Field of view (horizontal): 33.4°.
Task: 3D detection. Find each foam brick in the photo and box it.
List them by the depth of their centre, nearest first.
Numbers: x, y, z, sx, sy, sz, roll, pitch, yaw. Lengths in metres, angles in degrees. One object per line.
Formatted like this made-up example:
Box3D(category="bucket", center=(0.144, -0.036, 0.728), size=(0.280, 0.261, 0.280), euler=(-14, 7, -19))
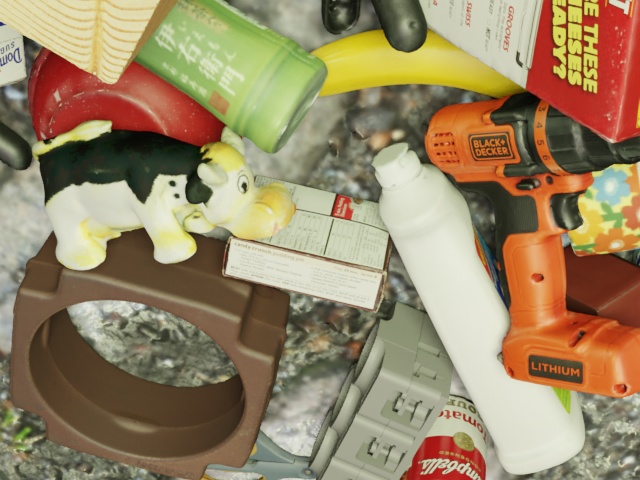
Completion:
Box3D(category="foam brick", center=(0.193, 0.043, 0.743), size=(0.051, 0.078, 0.053), euler=(-32, 119, -15))

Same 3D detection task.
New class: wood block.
Box3D(category="wood block", center=(-0.100, -0.183, 0.583), size=(0.090, 0.206, 0.091), euler=(30, 123, -9))

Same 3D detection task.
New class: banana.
Box3D(category="banana", center=(0.073, -0.108, 0.700), size=(0.198, 0.037, 0.070), euler=(11, 125, 5))

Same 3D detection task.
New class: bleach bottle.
Box3D(category="bleach bottle", center=(0.106, 0.044, 0.754), size=(0.068, 0.102, 0.250), euler=(-24, 116, 18))

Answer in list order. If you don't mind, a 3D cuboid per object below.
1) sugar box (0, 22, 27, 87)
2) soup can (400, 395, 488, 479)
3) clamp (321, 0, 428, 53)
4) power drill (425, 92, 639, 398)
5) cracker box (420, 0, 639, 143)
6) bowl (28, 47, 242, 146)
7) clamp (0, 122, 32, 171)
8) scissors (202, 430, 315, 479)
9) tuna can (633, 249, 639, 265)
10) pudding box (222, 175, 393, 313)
Box3D(category="sugar box", center=(-0.237, -0.191, 0.678), size=(0.093, 0.048, 0.176), euler=(23, 127, 31))
Box3D(category="soup can", center=(0.099, 0.180, 0.847), size=(0.068, 0.102, 0.068), euler=(6, 124, 8))
Box3D(category="clamp", center=(0.023, -0.189, 0.618), size=(0.039, 0.120, 0.171), euler=(-23, 122, -20))
Box3D(category="power drill", center=(0.154, -0.002, 0.646), size=(0.185, 0.057, 0.187), euler=(3, 112, 54))
Box3D(category="cracker box", center=(0.117, -0.170, 0.549), size=(0.072, 0.214, 0.164), euler=(-17, 125, -22))
Box3D(category="bowl", center=(-0.139, -0.076, 0.755), size=(0.162, 0.055, 0.162), euler=(6, 124, 8))
Box3D(category="clamp", center=(-0.328, -0.116, 0.776), size=(0.165, 0.036, 0.210), euler=(-19, 117, 15))
Box3D(category="scissors", center=(-0.022, 0.185, 0.928), size=(0.202, 0.016, 0.096), euler=(-9, 121, 17))
Box3D(category="tuna can", center=(0.263, 0.019, 0.746), size=(0.086, 0.033, 0.086), euler=(6, 124, 8))
Box3D(category="pudding box", center=(-0.005, 0.001, 0.757), size=(0.113, 0.090, 0.039), euler=(12, 124, 3))
